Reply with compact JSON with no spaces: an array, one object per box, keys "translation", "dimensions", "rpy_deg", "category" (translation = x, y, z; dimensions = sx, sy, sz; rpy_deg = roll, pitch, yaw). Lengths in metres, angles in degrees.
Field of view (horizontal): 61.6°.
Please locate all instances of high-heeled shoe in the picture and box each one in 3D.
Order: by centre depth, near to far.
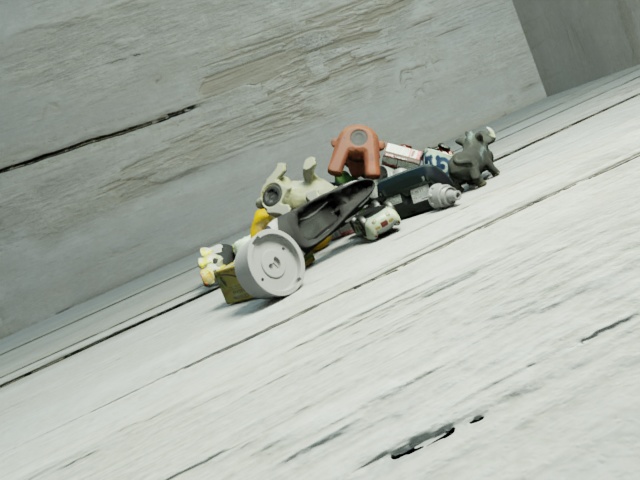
[{"translation":[0.002,-0.041,0.959],"dimensions":[0.145,0.086,0.249],"rpy_deg":[-32,2,37],"category":"high-heeled shoe"}]

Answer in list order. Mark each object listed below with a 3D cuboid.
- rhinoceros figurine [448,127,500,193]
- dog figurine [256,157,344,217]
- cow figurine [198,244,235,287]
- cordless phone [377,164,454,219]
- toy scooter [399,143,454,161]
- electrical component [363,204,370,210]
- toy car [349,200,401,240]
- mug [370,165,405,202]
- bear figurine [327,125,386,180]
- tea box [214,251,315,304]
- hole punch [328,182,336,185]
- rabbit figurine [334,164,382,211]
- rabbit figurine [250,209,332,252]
[{"translation":[0.321,-0.172,1.132],"dimensions":[0.073,0.112,0.190],"rpy_deg":[-20,15,43],"category":"rhinoceros figurine"},{"translation":[-0.020,-0.078,1.144],"dimensions":[0.172,0.121,0.190],"rpy_deg":[-5,-18,28],"category":"dog figurine"},{"translation":[-0.249,0.062,1.334],"dimensions":[0.098,0.068,0.167],"rpy_deg":[-17,23,-2],"category":"cow figurine"},{"translation":[0.221,-0.110,1.127],"dimensions":[0.147,0.088,0.184],"rpy_deg":[-18,2,39],"category":"cordless phone"},{"translation":[0.265,-0.192,1.357],"dimensions":[0.184,0.135,0.075],"rpy_deg":[-18,7,31],"category":"toy scooter"},{"translation":[0.143,-0.071,1.203],"dimensions":[0.102,0.045,0.078],"rpy_deg":[-22,5,9],"category":"electrical component"},{"translation":[0.105,-0.039,1.057],"dimensions":[0.073,0.056,0.202],"rpy_deg":[-31,6,-3],"category":"toy car"},{"translation":[0.182,-0.132,1.272],"dimensions":[0.107,0.081,0.109],"rpy_deg":[14,-39,-34],"category":"mug"},{"translation":[0.082,-0.182,1.228],"dimensions":[0.120,0.132,0.195],"rpy_deg":[7,-11,3],"category":"bear figurine"},{"translation":[-0.100,0.049,0.995],"dimensions":[0.098,0.068,0.169],"rpy_deg":[-17,8,41],"category":"tea box"},{"translation":[-0.002,-0.081,1.306],"dimensions":[0.092,0.116,0.142],"rpy_deg":[-29,-9,28],"category":"hole punch"},{"translation":[0.123,-0.127,1.372],"dimensions":[0.170,0.159,0.121],"rpy_deg":[-10,-7,-17],"category":"rabbit figurine"},{"translation":[-0.059,-0.009,1.153],"dimensions":[0.173,0.121,0.162],"rpy_deg":[-4,11,2],"category":"rabbit figurine"}]
